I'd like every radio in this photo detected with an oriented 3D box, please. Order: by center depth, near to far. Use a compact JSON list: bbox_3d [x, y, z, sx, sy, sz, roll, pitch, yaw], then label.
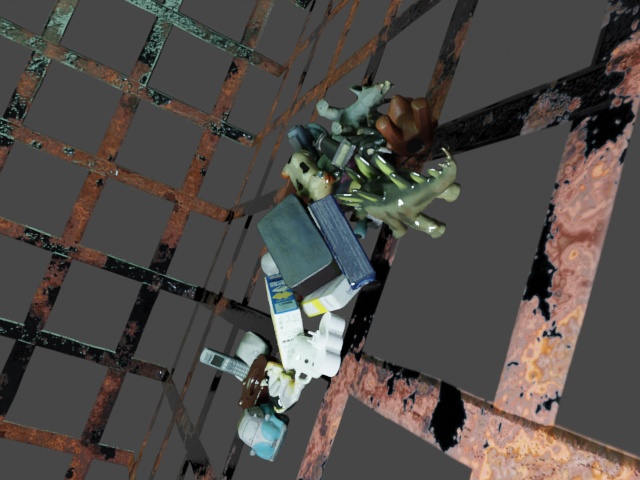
[{"bbox_3d":[-0.049,0.012,1.256,0.131,0.073,0.230,-38,53,9],"label":"radio"}]

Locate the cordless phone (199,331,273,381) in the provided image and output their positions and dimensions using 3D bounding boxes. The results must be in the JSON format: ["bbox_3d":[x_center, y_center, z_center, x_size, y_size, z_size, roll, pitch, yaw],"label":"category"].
[{"bbox_3d":[-0.246,0.326,1.569,0.146,0.184,0.089,-63,15,13],"label":"cordless phone"}]

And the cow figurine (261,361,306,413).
[{"bbox_3d":[-0.098,0.357,1.314,0.098,0.068,0.167,-70,19,-3],"label":"cow figurine"}]

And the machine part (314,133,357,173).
[{"bbox_3d":[0.037,-0.217,1.302,0.139,0.039,0.084,37,112,50],"label":"machine part"}]

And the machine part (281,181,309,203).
[{"bbox_3d":[-0.076,-0.086,1.726,0.201,0.087,0.201,-57,22,25],"label":"machine part"}]

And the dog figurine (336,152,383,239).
[{"bbox_3d":[0.101,-0.129,1.269,0.191,0.108,0.219,-42,29,53],"label":"dog figurine"}]

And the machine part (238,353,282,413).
[{"bbox_3d":[-0.162,0.396,1.463,0.179,0.056,0.179,-52,25,35],"label":"machine part"}]

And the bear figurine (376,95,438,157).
[{"bbox_3d":[0.186,-0.273,1.177,0.120,0.131,0.196,-22,42,17],"label":"bear figurine"}]

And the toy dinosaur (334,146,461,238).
[{"bbox_3d":[0.142,-0.080,0.961,0.471,0.198,0.105,-20,53,67],"label":"toy dinosaur"}]

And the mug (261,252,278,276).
[{"bbox_3d":[-0.132,0.076,1.703,0.107,0.080,0.109,-25,38,53],"label":"mug"}]

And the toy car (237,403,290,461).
[{"bbox_3d":[-0.144,0.445,1.289,0.109,0.103,0.162,-66,21,1],"label":"toy car"}]

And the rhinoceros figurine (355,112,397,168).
[{"bbox_3d":[0.141,-0.231,1.282,0.190,0.112,0.073,-69,-7,-47],"label":"rhinoceros figurine"}]

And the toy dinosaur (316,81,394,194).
[{"bbox_3d":[0.075,-0.254,1.445,0.131,0.192,0.404,43,130,36],"label":"toy dinosaur"}]

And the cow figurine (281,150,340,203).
[{"bbox_3d":[-0.019,-0.155,1.358,0.195,0.085,0.127,60,138,38],"label":"cow figurine"}]

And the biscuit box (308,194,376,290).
[{"bbox_3d":[0.048,0.005,1.139,0.063,0.203,0.059,-28,-16,1],"label":"biscuit box"}]

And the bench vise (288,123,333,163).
[{"bbox_3d":[0.014,-0.264,1.605,0.240,0.223,0.129,-44,4,-42],"label":"bench vise"}]
